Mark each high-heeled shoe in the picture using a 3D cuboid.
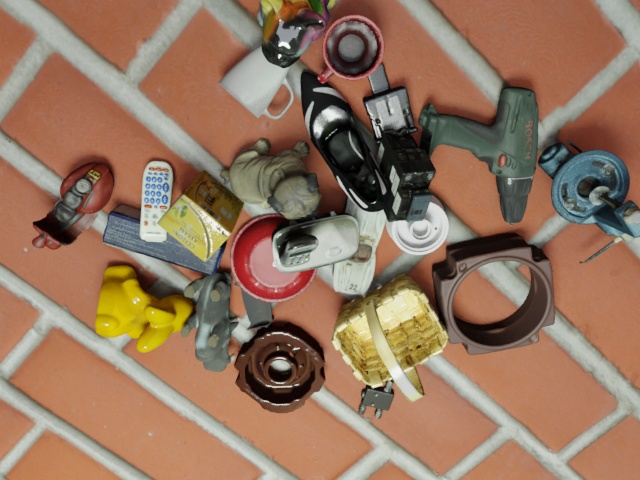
[{"bbox_3d":[0.030,-0.154,0.845,0.086,0.145,0.248,-33,99,12],"label":"high-heeled shoe"}]

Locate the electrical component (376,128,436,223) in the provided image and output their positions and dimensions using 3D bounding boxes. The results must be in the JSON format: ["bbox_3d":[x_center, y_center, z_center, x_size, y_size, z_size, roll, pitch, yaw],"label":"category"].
[{"bbox_3d":[0.134,-0.095,0.862,0.058,0.134,0.114,-8,144,-12],"label":"electrical component"}]

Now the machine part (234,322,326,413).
[{"bbox_3d":[-0.076,0.245,1.044,0.179,0.056,0.179,0,109,-1],"label":"machine part"}]

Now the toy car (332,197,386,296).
[{"bbox_3d":[0.069,0.003,0.957,0.073,0.056,0.201,9,110,-3],"label":"toy car"}]

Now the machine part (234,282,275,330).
[{"bbox_3d":[-0.115,0.101,1.001,0.084,0.039,0.138,-4,108,-5],"label":"machine part"}]

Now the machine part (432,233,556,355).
[{"bbox_3d":[0.316,0.100,0.980,0.202,0.087,0.200,-11,110,5],"label":"machine part"}]

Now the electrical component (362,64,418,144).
[{"bbox_3d":[0.110,-0.226,0.881,0.075,0.048,0.119,-15,111,4],"label":"electrical component"}]

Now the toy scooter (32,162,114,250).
[{"bbox_3d":[-0.419,-0.046,0.893,0.075,0.135,0.184,37,104,-11],"label":"toy scooter"}]

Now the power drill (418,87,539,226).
[{"bbox_3d":[0.262,-0.140,0.896,0.207,0.086,0.231,6,108,1],"label":"power drill"}]

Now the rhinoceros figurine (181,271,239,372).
[{"bbox_3d":[-0.198,0.152,0.984,0.073,0.112,0.190,5,101,13],"label":"rhinoceros figurine"}]

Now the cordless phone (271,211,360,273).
[{"bbox_3d":[-0.001,-0.002,0.832,0.147,0.184,0.088,-12,87,-9],"label":"cordless phone"}]

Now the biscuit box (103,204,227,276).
[{"bbox_3d":[-0.271,0.001,0.951,0.203,0.059,0.062,19,107,-7],"label":"biscuit box"}]

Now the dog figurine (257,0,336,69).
[{"bbox_3d":[-0.027,-0.339,0.749,0.108,0.219,0.191,22,109,-12],"label":"dog figurine"}]

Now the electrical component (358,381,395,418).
[{"bbox_3d":[0.115,0.318,1.089,0.063,0.021,0.094,16,109,-6],"label":"electrical component"}]

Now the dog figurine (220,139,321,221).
[{"bbox_3d":[-0.084,-0.087,0.853,0.172,0.191,0.121,-14,109,6],"label":"dog figurine"}]

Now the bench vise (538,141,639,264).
[{"bbox_3d":[0.448,-0.053,0.843,0.129,0.241,0.223,-35,105,12],"label":"bench vise"}]

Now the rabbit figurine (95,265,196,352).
[{"bbox_3d":[-0.307,0.124,0.962,0.173,0.162,0.121,11,98,-23],"label":"rabbit figurine"}]

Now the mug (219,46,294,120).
[{"bbox_3d":[-0.087,-0.252,0.852,0.109,0.081,0.107,39,97,-8],"label":"mug"}]

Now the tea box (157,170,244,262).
[{"bbox_3d":[-0.189,-0.044,0.878,0.098,0.170,0.068,42,103,-12],"label":"tea box"}]
